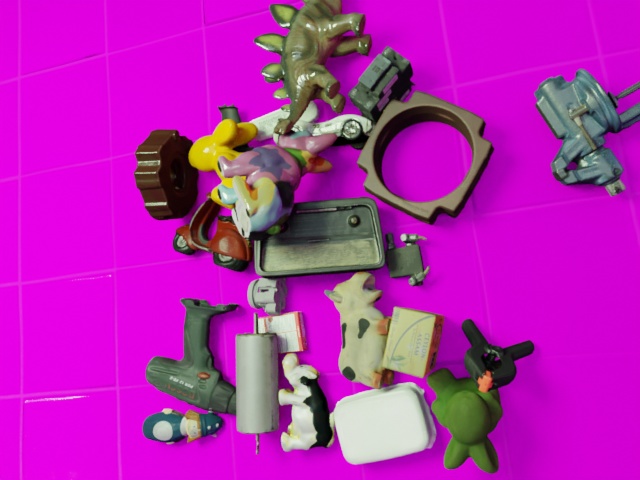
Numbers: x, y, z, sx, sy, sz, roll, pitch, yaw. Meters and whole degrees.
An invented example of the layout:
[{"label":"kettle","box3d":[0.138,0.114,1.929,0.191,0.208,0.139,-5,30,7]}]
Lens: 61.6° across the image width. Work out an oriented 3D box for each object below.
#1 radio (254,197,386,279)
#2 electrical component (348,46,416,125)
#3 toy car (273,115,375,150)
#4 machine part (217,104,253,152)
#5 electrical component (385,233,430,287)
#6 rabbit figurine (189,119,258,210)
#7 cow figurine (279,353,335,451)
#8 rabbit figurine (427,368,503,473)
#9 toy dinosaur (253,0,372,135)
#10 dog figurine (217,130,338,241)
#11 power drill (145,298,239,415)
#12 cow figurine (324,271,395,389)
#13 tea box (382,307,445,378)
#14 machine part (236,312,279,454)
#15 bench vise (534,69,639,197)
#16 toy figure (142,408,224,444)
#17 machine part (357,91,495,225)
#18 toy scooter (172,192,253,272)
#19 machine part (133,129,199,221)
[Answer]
[{"label":"radio","box3d":[-0.002,-0.003,0.968,0.230,0.073,0.131,-4,81,0]},{"label":"electrical component","box3d":[0.113,-0.275,0.967,0.058,0.134,0.115,39,92,17]},{"label":"toy car","box3d":[0.011,-0.201,1.018,0.202,0.073,0.056,-3,82,16]},{"label":"machine part","box3d":[-0.174,-0.207,1.090,0.084,0.039,0.138,-13,92,23]},{"label":"electrical component","box3d":[0.156,0.033,0.956,0.078,0.045,0.102,-5,81,15]},{"label":"rabbit figurine","box3d":[-0.180,-0.151,1.027,0.173,0.122,0.162,30,110,24]},{"label":"cow figurine","box3d":[-0.023,0.286,0.963,0.098,0.068,0.167,-4,84,10]},{"label":"rabbit figurine","box3d":[0.223,0.275,0.837,0.121,0.170,0.159,-1,81,17]},{"label":"toy dinosaur","box3d":[-0.007,-0.387,1.009,0.199,0.105,0.471,16,68,15]},{"label":"dog figurine","box3d":[-0.056,-0.107,0.914,0.219,0.108,0.192,-22,55,-21]},{"label":"power drill","box3d":[-0.209,0.218,1.028,0.232,0.086,0.207,8,92,10]},{"label":"cow figurine","box3d":[0.071,0.152,0.944,0.127,0.085,0.194,5,92,27]},{"label":"tea box","box3d":[0.156,0.161,0.873,0.068,0.169,0.098,11,87,18]},{"label":"machine part","box3d":[-0.112,0.252,0.958,0.079,0.079,0.243,-5,83,16]},{"label":"bench vise","box3d":[0.471,-0.195,0.856,0.241,0.128,0.223,-32,73,17]},{"label":"toy figure","box3d":[-0.263,0.359,1.033,0.155,0.058,0.064,-7,118,14]},{"label":"machine part","box3d":[0.186,-0.143,0.952,0.202,0.087,0.201,29,92,17]},{"label":"toy scooter","box3d":[-0.201,-0.020,1.058,0.184,0.075,0.135,17,86,23]},{"label":"machine part","box3d":[-0.294,-0.127,1.047,0.056,0.179,0.179,0,82,13]}]
